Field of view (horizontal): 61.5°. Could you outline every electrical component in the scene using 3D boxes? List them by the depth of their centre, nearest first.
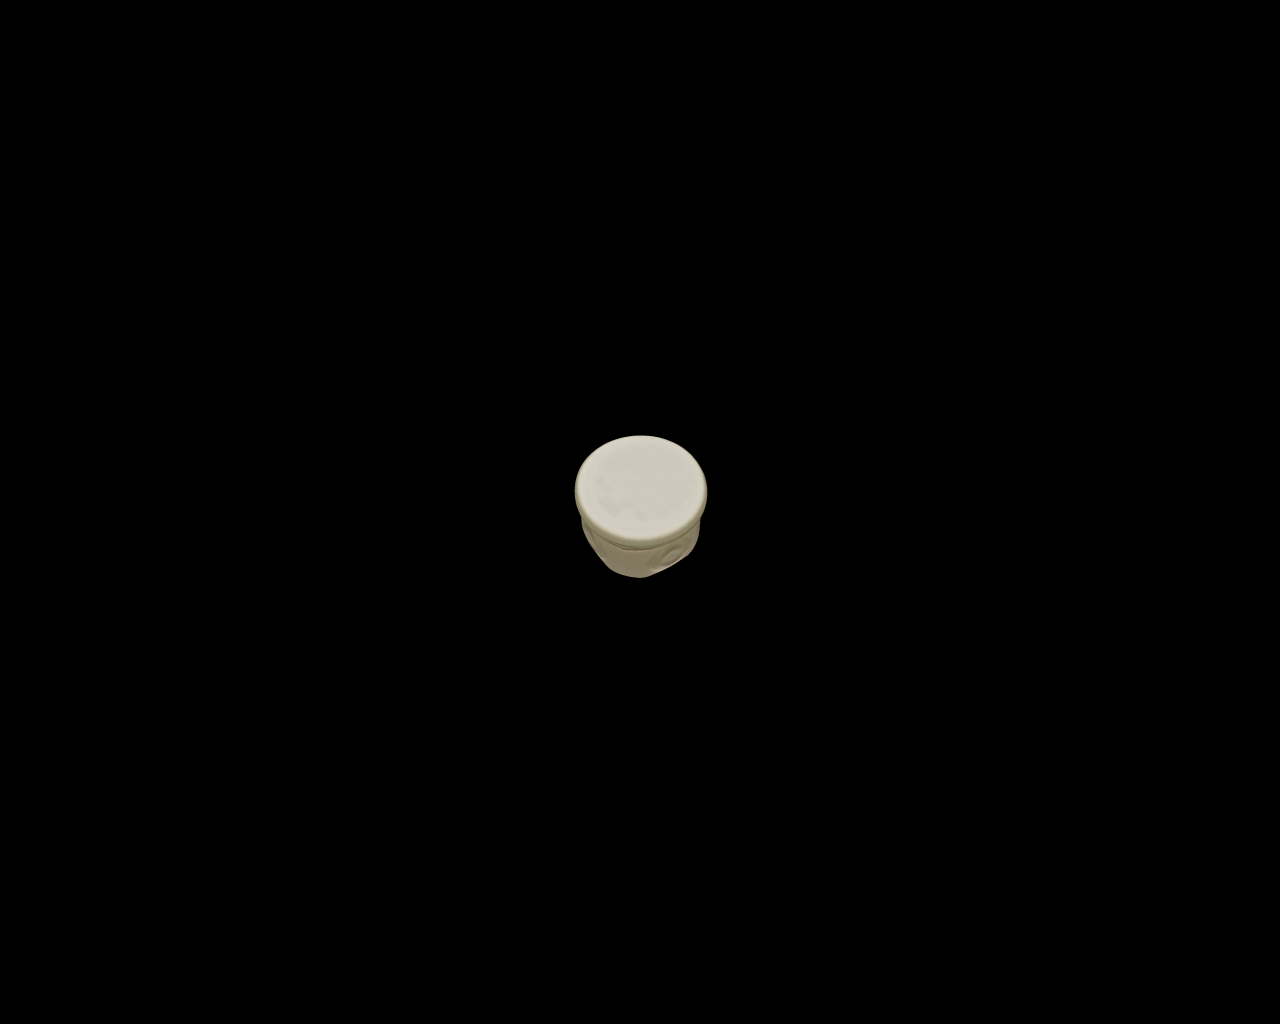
[{"bbox_3d":[0.001,-0.003,0.650,0.080,0.080,0.050,0,-34,0],"label":"electrical component"}]
